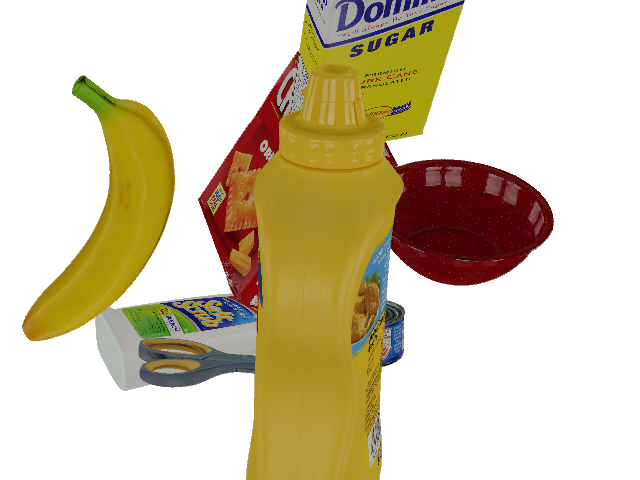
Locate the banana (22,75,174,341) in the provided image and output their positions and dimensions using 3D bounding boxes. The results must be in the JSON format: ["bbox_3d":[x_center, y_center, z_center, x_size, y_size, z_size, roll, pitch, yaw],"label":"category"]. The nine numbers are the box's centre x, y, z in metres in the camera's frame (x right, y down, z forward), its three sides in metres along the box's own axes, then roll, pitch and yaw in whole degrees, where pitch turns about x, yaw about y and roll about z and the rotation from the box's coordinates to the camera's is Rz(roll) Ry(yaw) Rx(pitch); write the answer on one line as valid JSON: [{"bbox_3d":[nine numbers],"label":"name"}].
[{"bbox_3d":[-0.128,-0.010,0.635,0.069,0.198,0.037,15,35,-10],"label":"banana"}]

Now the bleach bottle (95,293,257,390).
[{"bbox_3d":[-0.118,0.097,1.202,0.250,0.068,0.103,-12,33,-25],"label":"bleach bottle"}]

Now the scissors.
[{"bbox_3d":[-0.077,0.119,0.976,0.202,0.016,0.096,8,17,11],"label":"scissors"}]

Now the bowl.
[{"bbox_3d":[0.120,-0.009,0.942,0.162,0.055,0.162,3,35,-2],"label":"bowl"}]

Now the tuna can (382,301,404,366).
[{"bbox_3d":[0.019,0.067,0.776,0.086,0.034,0.086,-1,11,0],"label":"tuna can"}]

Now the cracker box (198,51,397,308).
[{"bbox_3d":[-0.032,-0.058,1.089,0.072,0.214,0.164,14,36,-35],"label":"cracker box"}]

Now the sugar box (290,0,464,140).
[{"bbox_3d":[0.036,-0.129,0.693,0.093,0.048,0.176,-13,-27,-14],"label":"sugar box"}]

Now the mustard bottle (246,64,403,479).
[{"bbox_3d":[0.002,0.023,0.437,0.058,0.192,0.096,8,25,10],"label":"mustard bottle"}]
